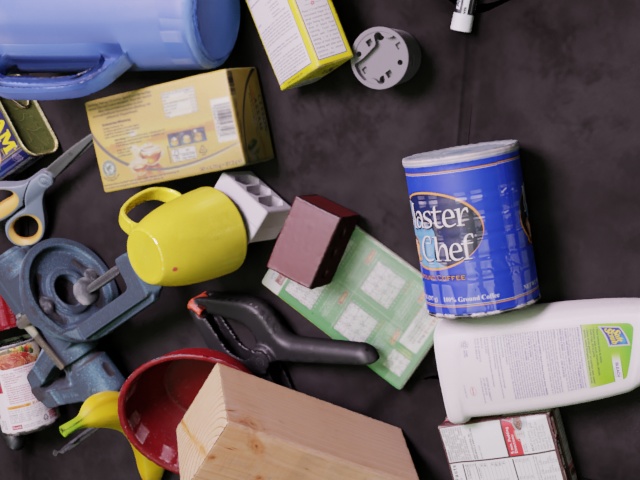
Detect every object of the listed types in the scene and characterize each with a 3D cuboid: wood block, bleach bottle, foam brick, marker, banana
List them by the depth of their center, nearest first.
[{"bbox_3d":[0.136,-0.244,0.938,0.020,0.020,0.121,16,107,21],"label":"marker"},{"bbox_3d":[0.232,0.104,0.943,0.251,0.068,0.102,-7,103,22],"label":"bleach bottle"},{"bbox_3d":[-0.021,0.206,1.002,0.205,0.091,0.090,23,114,-22],"label":"wood block"},{"bbox_3d":[-0.007,0.001,1.021,0.051,0.053,0.078,27,104,17],"label":"foam brick"},{"bbox_3d":[-0.201,0.203,1.119,0.069,0.197,0.037,-42,54,-5],"label":"banana"}]

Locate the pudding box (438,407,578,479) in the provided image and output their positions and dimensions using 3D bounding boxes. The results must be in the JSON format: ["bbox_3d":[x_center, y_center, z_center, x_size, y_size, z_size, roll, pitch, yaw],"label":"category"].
[{"bbox_3d":[0.176,0.204,1.001,0.114,0.039,0.090,-13,95,28],"label":"pudding box"}]

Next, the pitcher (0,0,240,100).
[{"bbox_3d":[-0.208,-0.214,1.031,0.243,0.144,0.149,6,107,22],"label":"pitcher"}]

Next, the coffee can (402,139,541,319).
[{"bbox_3d":[0.134,-0.011,0.940,0.103,0.102,0.140,-6,98,25],"label":"coffee can"}]

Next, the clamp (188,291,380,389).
[{"bbox_3d":[-0.043,0.113,1.078,0.210,0.036,0.165,42,123,13],"label":"clamp"}]

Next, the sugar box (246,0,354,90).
[{"bbox_3d":[-0.034,-0.233,0.981,0.093,0.048,0.176,-16,93,65],"label":"sugar box"}]

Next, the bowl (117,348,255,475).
[{"bbox_3d":[-0.118,0.163,1.069,0.162,0.055,0.162,3,123,5],"label":"bowl"}]

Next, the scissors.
[{"bbox_3d":[-0.290,-0.051,1.154,0.202,0.016,0.096,-20,126,19],"label":"scissors"}]

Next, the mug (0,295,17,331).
[{"bbox_3d":[-0.386,0.068,1.207,0.117,0.093,0.081,-16,89,62],"label":"mug"}]

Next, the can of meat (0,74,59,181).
[{"bbox_3d":[-0.347,-0.119,1.161,0.084,0.057,0.102,-29,88,28],"label":"can of meat"}]

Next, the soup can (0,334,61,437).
[{"bbox_3d":[-0.337,0.163,1.207,0.069,0.068,0.102,-10,97,25],"label":"soup can"}]

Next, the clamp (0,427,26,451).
[{"bbox_3d":[-0.419,0.177,1.264,0.120,0.039,0.171,-18,89,21],"label":"clamp"}]
